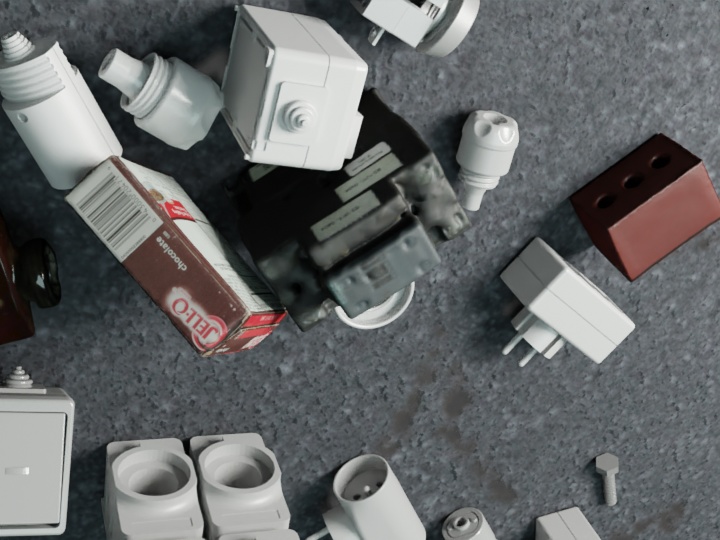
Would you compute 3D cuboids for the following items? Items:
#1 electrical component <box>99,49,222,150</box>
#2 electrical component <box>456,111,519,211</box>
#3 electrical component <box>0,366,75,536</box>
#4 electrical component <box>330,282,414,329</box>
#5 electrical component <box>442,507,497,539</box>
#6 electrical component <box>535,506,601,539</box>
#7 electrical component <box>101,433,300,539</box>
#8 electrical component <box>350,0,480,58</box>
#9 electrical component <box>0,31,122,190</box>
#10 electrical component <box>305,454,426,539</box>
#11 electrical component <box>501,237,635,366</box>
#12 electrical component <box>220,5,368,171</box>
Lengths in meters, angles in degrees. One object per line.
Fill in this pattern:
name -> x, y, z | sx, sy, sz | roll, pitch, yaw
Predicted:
electrical component -> -0.109, -0.096, 0.577 | 0.062, 0.043, 0.043 | 29, 106, -31
electrical component -> 0.076, -0.066, 0.669 | 0.035, 0.035, 0.061 | 1, 121, -21
electrical component -> -0.204, 0.106, 0.635 | 0.062, 0.061, 0.096 | 4, 90, -23
electrical component -> 0.000, 0.000, 0.665 | 0.078, 0.057, 0.058 | -44, 124, 8
electrical component -> 0.091, 0.216, 0.837 | 0.044, 0.044, 0.065 | -30, 120, -1
electrical component -> 0.151, 0.246, 0.871 | 0.076, 0.047, 0.083 | -12, 122, -13
electrical component -> -0.093, 0.175, 0.655 | 0.105, 0.186, 0.060 | -1, 119, -20
electrical component -> 0.032, -0.150, 0.597 | 0.055, 0.048, 0.066 | 28, 107, -23
electrical component -> -0.162, -0.087, 0.562 | 0.043, 0.043, 0.081 | -27, 125, -4
electrical component -> -0.001, 0.183, 0.780 | 0.079, 0.043, 0.077 | -29, 125, -3
electrical component -> 0.130, 0.035, 0.740 | 0.083, 0.047, 0.075 | 36, 102, -33
electrical component -> -0.033, -0.095, 0.573 | 0.061, 0.096, 0.061 | 4, 118, -23
